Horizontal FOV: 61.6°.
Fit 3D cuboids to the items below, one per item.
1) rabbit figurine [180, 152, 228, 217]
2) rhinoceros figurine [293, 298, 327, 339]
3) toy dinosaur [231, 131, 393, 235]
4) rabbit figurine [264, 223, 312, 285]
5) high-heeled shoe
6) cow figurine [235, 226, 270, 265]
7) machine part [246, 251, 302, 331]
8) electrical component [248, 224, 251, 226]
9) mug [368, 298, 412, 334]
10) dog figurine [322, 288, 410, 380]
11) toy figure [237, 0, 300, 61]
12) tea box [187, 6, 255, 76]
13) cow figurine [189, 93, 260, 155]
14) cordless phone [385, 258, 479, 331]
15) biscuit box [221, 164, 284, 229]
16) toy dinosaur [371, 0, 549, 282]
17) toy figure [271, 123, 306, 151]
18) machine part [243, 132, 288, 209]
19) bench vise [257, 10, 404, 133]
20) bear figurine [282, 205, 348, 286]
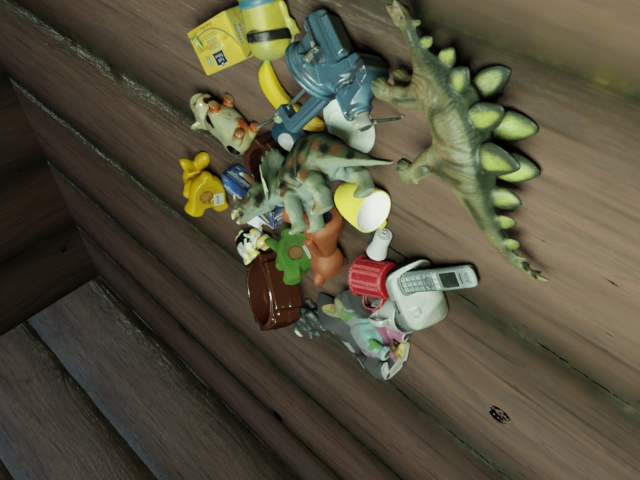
[{"bbox_3d":[-0.351,-0.166,1.530,0.173,0.122,0.162,46,152,50],"label":"rabbit figurine"},{"bbox_3d":[-0.022,0.227,1.527,0.112,0.073,0.190,52,151,-11],"label":"rhinoceros figurine"},{"bbox_3d":[-0.018,-0.128,1.003,0.405,0.131,0.192,-33,78,47],"label":"toy dinosaur"},{"bbox_3d":[-0.073,0.045,1.364,0.159,0.121,0.170,51,165,10],"label":"rabbit figurine"},{"bbox_3d":[0.089,0.240,1.420,0.086,0.145,0.249,-45,50,19],"label":"high-heeled shoe"},{"bbox_3d":[-0.190,0.001,1.526,0.098,0.068,0.167,57,149,6],"label":"cow figurine"},{"bbox_3d":[-0.136,0.145,1.504,0.201,0.087,0.201,-37,64,59],"label":"machine part"},{"bbox_3d":[-0.195,-0.075,1.492,0.063,0.021,0.094,51,149,4],"label":"electrical component"},{"bbox_3d":[0.154,0.162,1.182,0.107,0.109,0.080,7,120,63],"label":"mug"},{"bbox_3d":[0.107,0.215,1.302,0.219,0.108,0.191,36,149,34],"label":"dog figurine"},{"bbox_3d":[-0.106,-0.410,0.952,0.082,0.089,0.179,28,145,47],"label":"toy figure"},{"bbox_3d":[-0.190,-0.406,1.094,0.170,0.068,0.098,2,122,52],"label":"tea box"},{"bbox_3d":[-0.237,-0.279,1.282,0.195,0.085,0.127,45,143,12],"label":"cow figurine"},{"bbox_3d":[0.231,0.103,1.046,0.184,0.089,0.146,-8,115,39],"label":"cordless phone"},{"bbox_3d":[-0.166,-0.115,1.370,0.203,0.063,0.059,37,146,25],"label":"biscuit box"},{"bbox_3d":[0.212,-0.131,0.796,0.199,0.105,0.470,1,127,50],"label":"toy dinosaur"},{"bbox_3d":[-0.033,-0.195,1.111,0.155,0.058,0.064,35,163,24],"label":"toy figure"},{"bbox_3d":[-0.098,-0.160,1.237,0.180,0.056,0.179,33,144,28],"label":"machine part"},{"bbox_3d":[0.003,-0.253,0.917,0.240,0.129,0.223,-34,85,43],"label":"bench vise"},{"bbox_3d":[0.000,-0.001,1.213,0.132,0.120,0.195,40,153,27],"label":"bear figurine"}]
